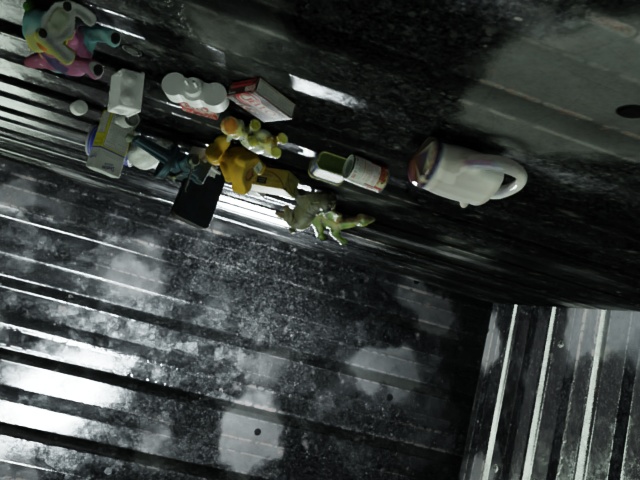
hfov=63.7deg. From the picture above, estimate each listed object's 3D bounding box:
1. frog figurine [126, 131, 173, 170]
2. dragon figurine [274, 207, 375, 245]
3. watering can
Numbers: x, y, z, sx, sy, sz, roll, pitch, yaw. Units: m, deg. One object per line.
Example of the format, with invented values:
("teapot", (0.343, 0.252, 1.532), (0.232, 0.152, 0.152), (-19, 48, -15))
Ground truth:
("frog figurine", (-0.522, -0.269, 1.623), (0.160, 0.125, 0.134), (25, 153, 13))
("dragon figurine", (0.006, -0.099, 1.974), (0.411, 0.124, 0.238), (12, 154, 7))
("watering can", (0.292, -0.128, 1.104), (0.224, 0.105, 0.345), (17, 172, -4))
